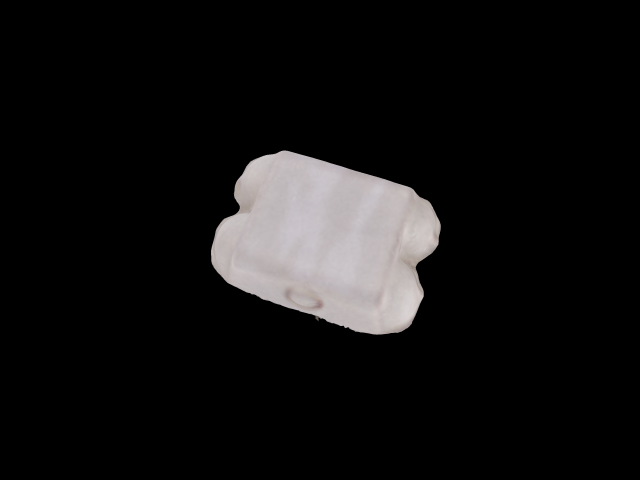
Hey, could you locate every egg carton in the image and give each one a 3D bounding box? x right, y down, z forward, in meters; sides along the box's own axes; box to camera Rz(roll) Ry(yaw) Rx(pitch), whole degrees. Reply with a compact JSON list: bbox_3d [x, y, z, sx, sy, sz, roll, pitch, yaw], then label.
[{"bbox_3d":[0.004,0.001,0.400,0.150,0.069,0.107,17,68,7],"label":"egg carton"}]
